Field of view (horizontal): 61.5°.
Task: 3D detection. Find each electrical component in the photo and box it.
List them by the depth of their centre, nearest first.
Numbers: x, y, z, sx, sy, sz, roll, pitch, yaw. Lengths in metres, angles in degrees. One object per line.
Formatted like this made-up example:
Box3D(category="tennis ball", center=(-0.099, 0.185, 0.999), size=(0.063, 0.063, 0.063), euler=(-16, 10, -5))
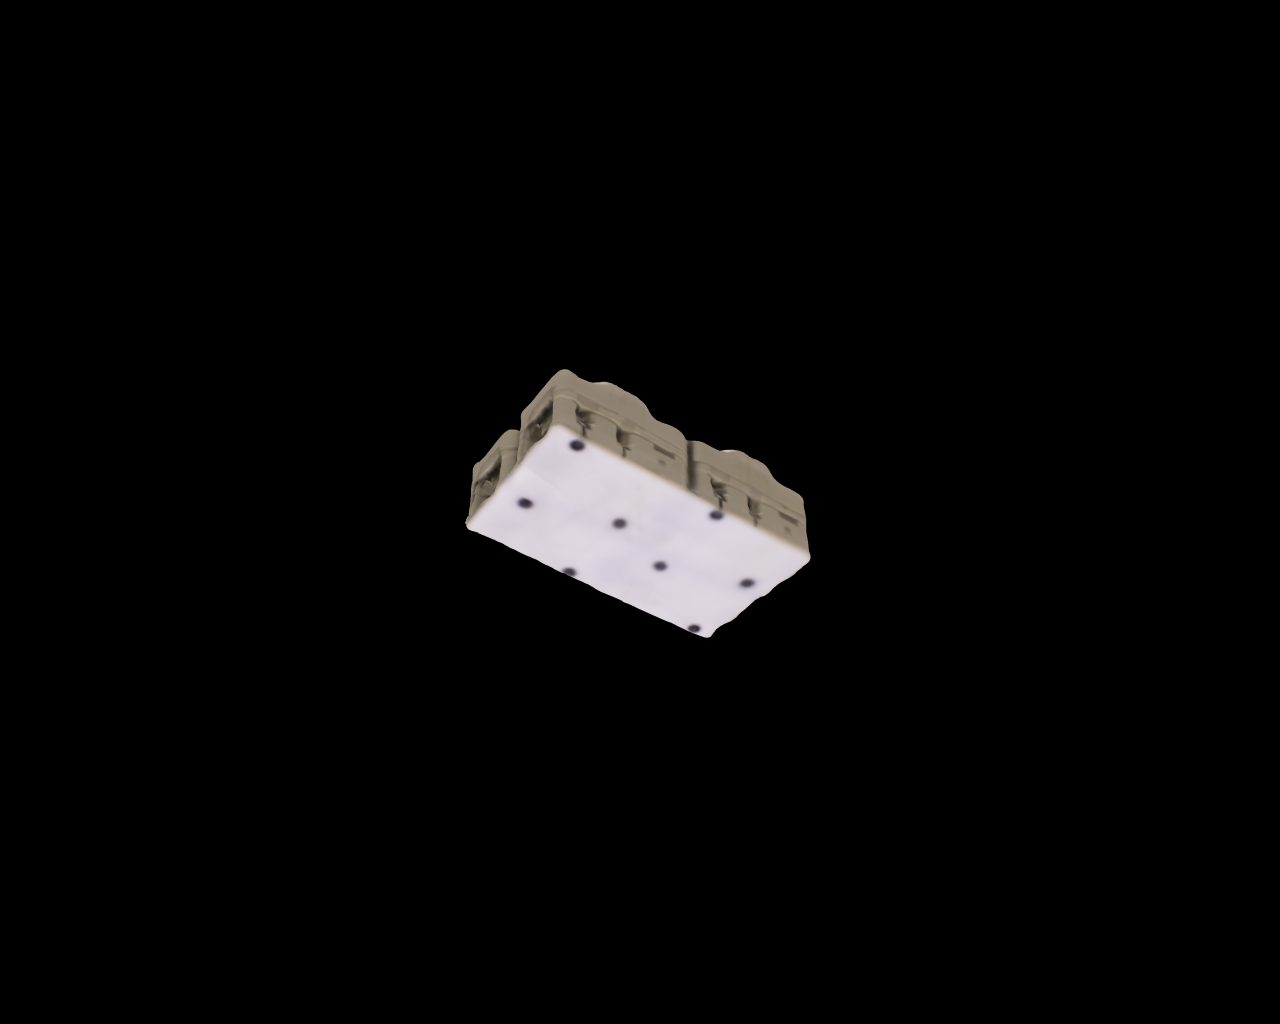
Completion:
Box3D(category="electrical component", center=(0.001, -0.003, 0.650), size=(0.186, 0.060, 0.105), euler=(26, -49, -25))
